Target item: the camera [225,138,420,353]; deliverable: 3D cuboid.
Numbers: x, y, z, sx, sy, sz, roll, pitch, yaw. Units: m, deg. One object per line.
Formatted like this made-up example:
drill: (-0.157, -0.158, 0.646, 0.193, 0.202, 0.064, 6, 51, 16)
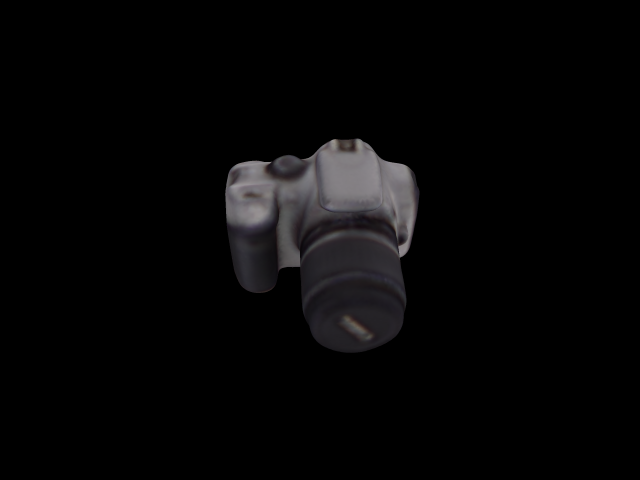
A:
camera: (0.004, 0.001, 0.400, 0.143, 0.101, 0.136, -2, 47, -2)
